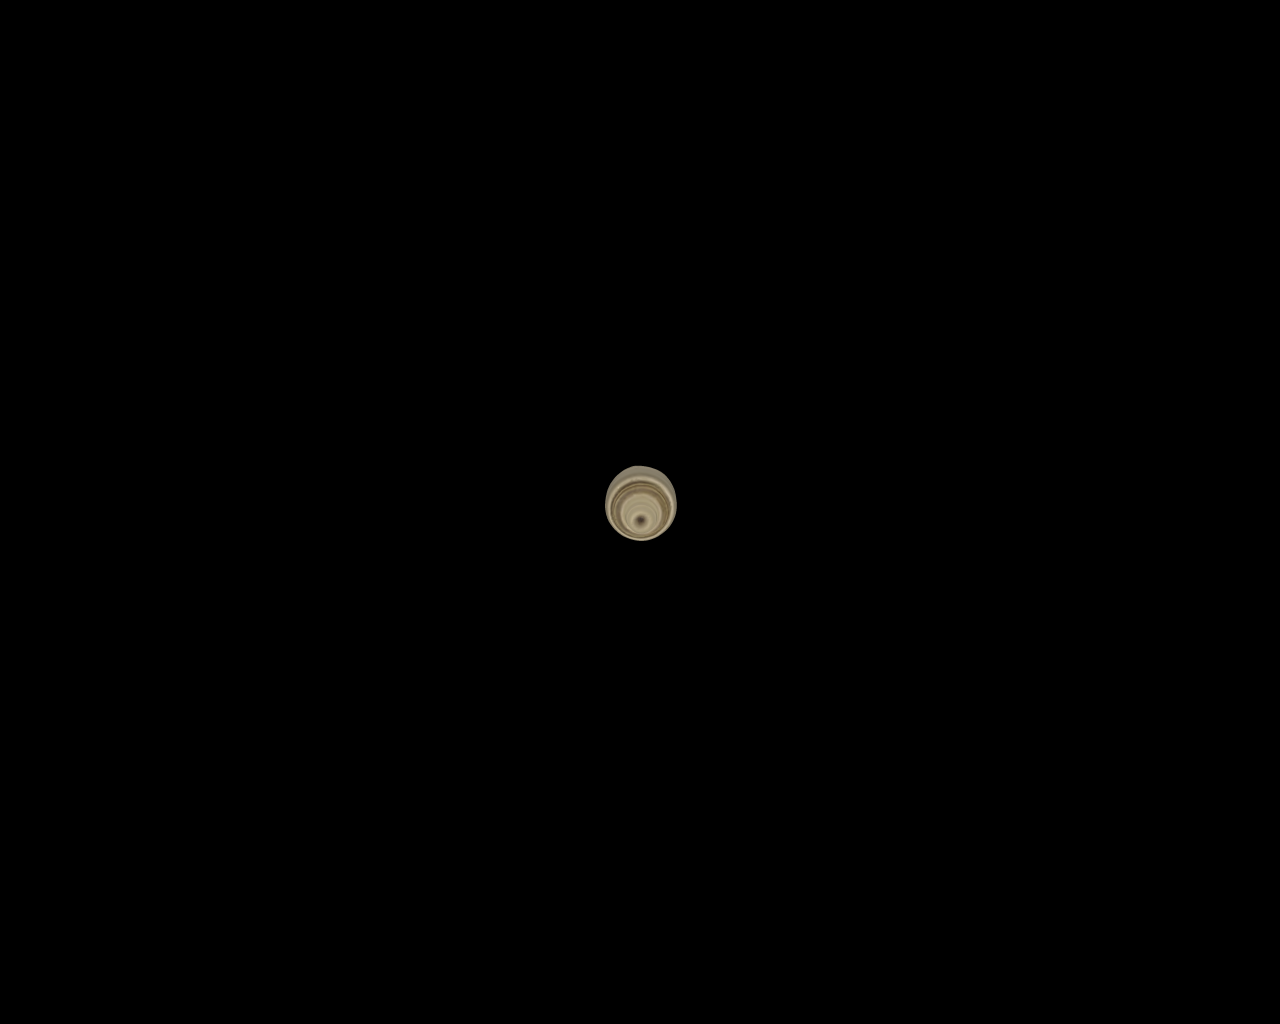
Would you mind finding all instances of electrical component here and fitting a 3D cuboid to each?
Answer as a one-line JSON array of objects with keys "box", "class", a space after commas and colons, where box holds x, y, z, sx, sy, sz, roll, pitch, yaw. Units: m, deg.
[{"box": [0.001, -0.003, 0.650, 0.043, 0.043, 0.062, 0, 16, 0], "class": "electrical component"}]
